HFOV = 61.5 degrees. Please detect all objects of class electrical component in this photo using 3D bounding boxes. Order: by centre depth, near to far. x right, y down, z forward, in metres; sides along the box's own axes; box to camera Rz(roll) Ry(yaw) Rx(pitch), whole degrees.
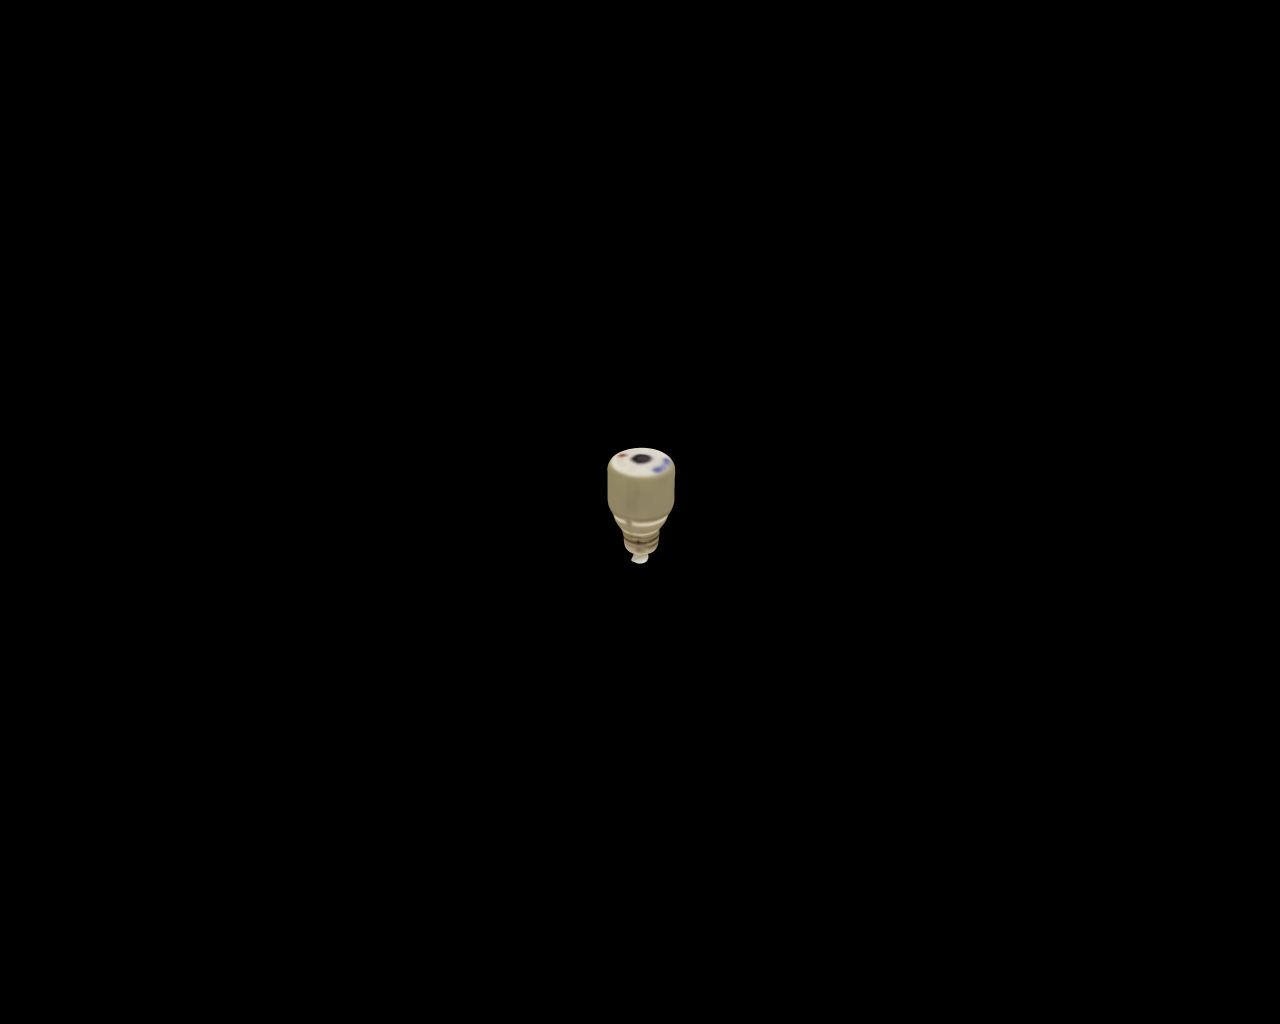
[{"bbox_3d":[0.001,-0.003,0.650,0.040,0.078,0.040,0,31,0],"label":"electrical component"}]
